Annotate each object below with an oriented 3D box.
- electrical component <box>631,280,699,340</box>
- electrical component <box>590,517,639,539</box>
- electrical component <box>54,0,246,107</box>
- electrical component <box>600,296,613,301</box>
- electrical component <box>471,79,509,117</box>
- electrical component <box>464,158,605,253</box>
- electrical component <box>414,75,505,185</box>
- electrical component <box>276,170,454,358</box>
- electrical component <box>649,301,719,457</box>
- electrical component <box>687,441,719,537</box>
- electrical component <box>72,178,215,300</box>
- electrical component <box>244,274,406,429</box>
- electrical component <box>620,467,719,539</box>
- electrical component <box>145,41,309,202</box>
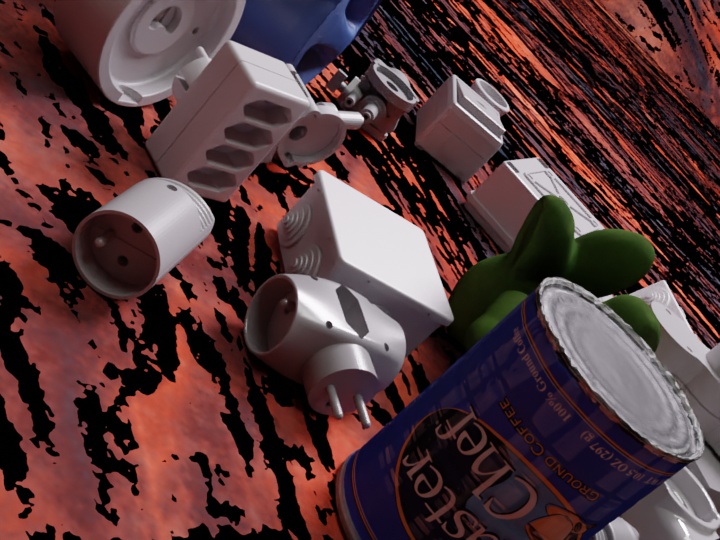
[{"bbox_3d":[0.257,0.069,0.898,0.099,0.048,0.099,58,13,-35],"label":"electrical component"},{"bbox_3d":[0.125,0.154,0.597,0.062,0.043,0.043,23,32,-37],"label":"electrical component"},{"bbox_3d":[-0.127,-0.156,0.627,0.060,0.108,0.108,45,23,16],"label":"electrical component"},{"bbox_3d":[0.191,0.033,0.895,0.043,0.043,0.081,31,28,-28],"label":"electrical component"},{"bbox_3d":[0.112,-0.152,1.052,0.045,0.055,0.045,35,26,-20],"label":"electrical component"},{"bbox_3d":[0.160,-0.043,0.952,0.108,0.056,0.109,50,25,12],"label":"electrical component"},{"bbox_3d":[0.093,-0.135,0.988,0.062,0.061,0.096,38,25,-15],"label":"electrical component"},{"bbox_3d":[0.000,0.000,0.641,0.100,0.048,0.099,29,29,-31],"label":"electrical component"},{"bbox_3d":[0.246,0.071,0.728,0.138,0.073,0.052,44,23,0],"label":"electrical component"},{"bbox_3d":[0.216,0.123,0.767,0.089,0.061,0.150,26,30,-35],"label":"electrical component"},{"bbox_3d":[-0.101,-0.021,0.522,0.043,0.043,0.081,43,24,-4],"label":"electrical component"},{"bbox_3d":[-0.013,0.047,0.551,0.077,0.043,0.079,24,32,-38],"label":"electrical component"},{"bbox_3d":[0.181,0.152,0.668,0.054,0.059,0.095,23,31,-39],"label":"electrical component"},{"bbox_3d":[-0.085,-0.097,0.621,0.047,0.083,0.075,12,40,-51],"label":"electrical component"}]
